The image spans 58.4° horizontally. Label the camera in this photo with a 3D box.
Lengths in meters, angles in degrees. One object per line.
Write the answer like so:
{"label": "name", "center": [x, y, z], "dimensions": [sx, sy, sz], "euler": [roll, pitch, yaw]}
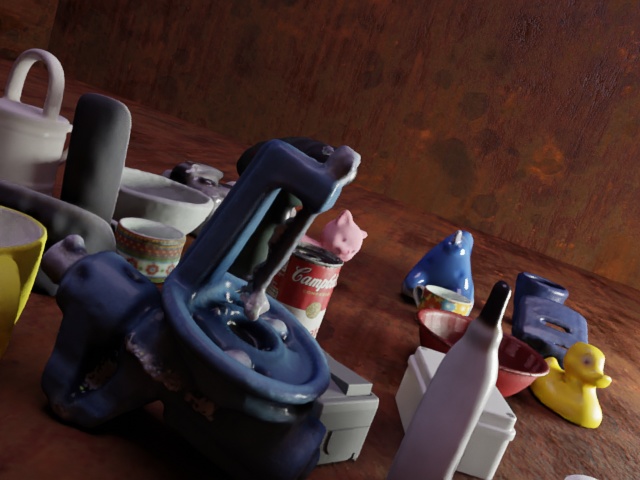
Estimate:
{"label": "camera", "center": [-0.176, -0.066, 0.933], "dimensions": [0.142, 0.101, 0.137], "euler": [27, 13, 32]}

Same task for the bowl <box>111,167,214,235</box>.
{"label": "bowl", "center": [-0.236, -0.042, 0.783], "dimensions": [0.167, 0.075, 0.167], "euler": [19, 11, -4]}

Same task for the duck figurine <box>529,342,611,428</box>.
{"label": "duck figurine", "center": [0.309, 0.165, 0.697], "dimensions": [0.078, 0.086, 0.104], "euler": [16, 12, -17]}

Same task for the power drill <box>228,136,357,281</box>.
{"label": "power drill", "center": [-0.049, -0.023, 0.664], "dimensions": [0.076, 0.208, 0.228], "euler": [12, 13, -32]}

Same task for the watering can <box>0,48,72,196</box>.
{"label": "watering can", "center": [-0.384, -0.150, 0.737], "dimensions": [0.101, 0.194, 0.173], "euler": [21, 11, 5]}

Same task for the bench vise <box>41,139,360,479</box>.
{"label": "bench vise", "center": [-0.073, 0.029, 0.348], "dimensions": [0.207, 0.220, 0.121], "euler": [18, 11, -9]}

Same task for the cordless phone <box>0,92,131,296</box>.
{"label": "cordless phone", "center": [-0.255, -0.057, 0.537], "dimensions": [0.147, 0.185, 0.094], "euler": [19, 11, -5]}

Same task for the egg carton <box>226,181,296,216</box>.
{"label": "egg carton", "center": [-0.120, -0.060, 1.076], "dimensions": [0.149, 0.069, 0.108], "euler": [27, 13, 33]}

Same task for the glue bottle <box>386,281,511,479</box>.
{"label": "glue bottle", "center": [0.088, 0.106, 0.374], "dimensions": [0.037, 0.173, 0.078], "euler": [24, 12, 23]}

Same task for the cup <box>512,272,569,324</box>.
{"label": "cup", "center": [0.391, 0.116, 1.045], "dimensions": [0.091, 0.095, 0.118], "euler": [24, 12, 20]}

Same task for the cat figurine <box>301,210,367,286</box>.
{"label": "cat figurine", "center": [0.008, 0.003, 0.871], "dimensions": [0.128, 0.118, 0.067], "euler": [17, 11, -12]}

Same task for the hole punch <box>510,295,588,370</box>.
{"label": "hole punch", "center": [0.338, 0.142, 0.840], "dimensions": [0.108, 0.091, 0.101], "euler": [21, 11, 7]}

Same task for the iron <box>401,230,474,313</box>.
{"label": "iron", "center": [0.234, 0.042, 1.007], "dimensions": [0.118, 0.141, 0.259], "euler": [23, 12, 17]}
